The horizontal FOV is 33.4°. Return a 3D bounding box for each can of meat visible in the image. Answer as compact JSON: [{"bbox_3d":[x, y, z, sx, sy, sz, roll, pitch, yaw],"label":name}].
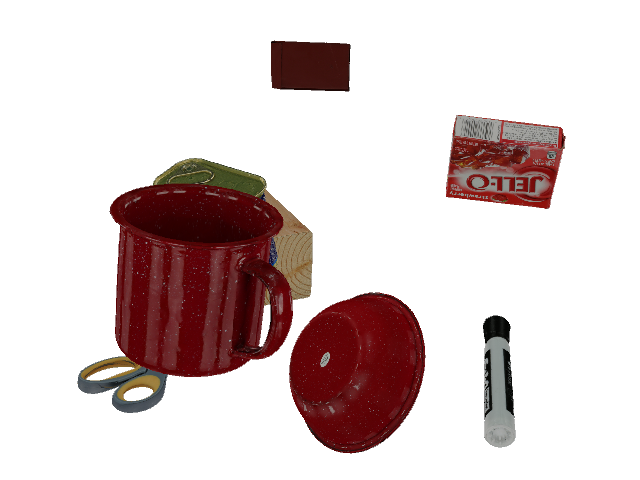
[{"bbox_3d":[-0.089,-0.015,0.928,0.102,0.084,0.057,18,44,34],"label":"can of meat"}]

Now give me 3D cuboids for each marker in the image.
[{"bbox_3d":[0.116,0.088,0.699,0.020,0.020,0.121,0,31,8],"label":"marker"}]

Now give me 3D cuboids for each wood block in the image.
[{"bbox_3d":[-0.092,-0.003,1.356,0.090,0.090,0.206,-9,26,-23],"label":"wood block"}]

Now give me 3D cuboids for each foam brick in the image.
[{"bbox_3d":[-0.011,-0.188,1.149,0.078,0.051,0.053,0,11,-14],"label":"foam brick"}]

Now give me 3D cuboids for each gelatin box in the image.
[{"bbox_3d":[0.151,-0.063,0.880,0.089,0.030,0.073,8,-38,7],"label":"gelatin box"}]

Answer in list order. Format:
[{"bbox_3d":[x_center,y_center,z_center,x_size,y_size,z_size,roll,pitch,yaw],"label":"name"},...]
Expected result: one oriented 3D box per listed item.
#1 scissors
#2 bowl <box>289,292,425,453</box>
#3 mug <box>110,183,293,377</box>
[{"bbox_3d":[-0.146,0.130,1.094,0.201,0.016,0.096,-12,31,-28],"label":"scissors"},{"bbox_3d":[0.021,0.120,1.027,0.162,0.162,0.055,0,-19,46],"label":"bowl"},{"bbox_3d":[-0.061,0.026,0.582,0.117,0.081,0.093,22,26,33],"label":"mug"}]
